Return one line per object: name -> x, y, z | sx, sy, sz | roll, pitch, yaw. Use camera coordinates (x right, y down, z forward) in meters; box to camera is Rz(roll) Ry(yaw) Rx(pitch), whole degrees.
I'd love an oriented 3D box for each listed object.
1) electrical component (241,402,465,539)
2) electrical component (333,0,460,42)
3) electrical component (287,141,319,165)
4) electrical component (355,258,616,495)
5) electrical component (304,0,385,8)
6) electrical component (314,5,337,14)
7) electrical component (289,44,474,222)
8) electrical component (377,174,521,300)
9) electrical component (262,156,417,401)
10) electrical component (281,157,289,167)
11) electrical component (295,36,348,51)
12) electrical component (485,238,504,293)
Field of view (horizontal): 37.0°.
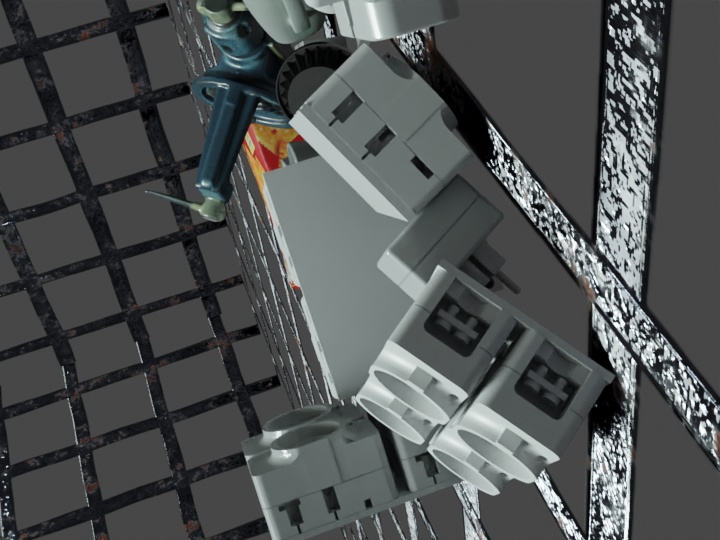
electrical component -> 0.013, 0.123, 0.770 | 0.105, 0.186, 0.060 | -158, 50, -78
electrical component -> 0.015, -0.168, 0.613 | 0.095, 0.054, 0.059 | -134, 27, -70
electrical component -> -0.028, -0.101, 0.957 | 0.044, 0.065, 0.044 | 162, 90, -81
electrical component -> 0.062, 0.072, 0.627 | 0.105, 0.060, 0.186 | 34, 165, 5
electrical component -> -0.008, -0.215, 0.543 | 0.061, 0.089, 0.150 | 97, 154, -69
electrical component -> -0.022, -0.208, 0.786 | 0.062, 0.048, 0.048 | 85, 165, -81
electrical component -> 0.011, -0.086, 0.675 | 0.089, 0.061, 0.150 | 45, 179, -8
electrical component -> 0.062, -0.005, 0.647 | 0.077, 0.065, 0.047 | 42, 168, 2
electrical component -> 0.000, 0.000, 0.866 | 0.060, 0.105, 0.186 | 134, 117, -80
electrical component -> -0.034, -0.073, 1.077 | 0.113, 0.057, 0.078 | -125, 19, -61
electrical component -> -0.030, -0.166, 0.910 | 0.066, 0.048, 0.055 | -153, 53, -77
electrical component -> 0.061, 0.001, 0.703 | 0.055, 0.048, 0.066 | 145, 107, -73
